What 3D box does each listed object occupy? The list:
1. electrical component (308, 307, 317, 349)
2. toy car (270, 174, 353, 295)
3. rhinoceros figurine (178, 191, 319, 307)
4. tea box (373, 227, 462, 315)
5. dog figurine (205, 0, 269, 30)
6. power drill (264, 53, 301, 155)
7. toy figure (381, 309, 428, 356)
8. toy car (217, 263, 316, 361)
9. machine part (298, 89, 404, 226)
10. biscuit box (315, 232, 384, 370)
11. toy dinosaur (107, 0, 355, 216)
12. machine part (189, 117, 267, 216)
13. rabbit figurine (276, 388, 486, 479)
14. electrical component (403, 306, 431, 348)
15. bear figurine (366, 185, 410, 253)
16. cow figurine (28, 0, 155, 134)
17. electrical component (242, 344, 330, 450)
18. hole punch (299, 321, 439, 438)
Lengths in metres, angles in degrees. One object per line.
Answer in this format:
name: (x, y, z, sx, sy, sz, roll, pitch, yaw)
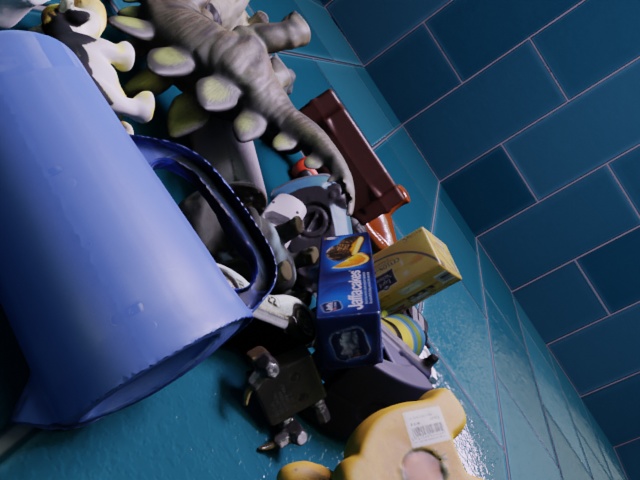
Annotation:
electrical component: (0.001, 0.116, 0.678, 0.063, 0.021, 0.094, 51, 21, -15)
toy car: (-0.002, -0.002, 0.738, 0.103, 0.109, 0.161, 51, 21, -72)
rhinoceros figurine: (-0.072, 0.011, 0.547, 0.190, 0.112, 0.073, 50, 46, -56)
tea box: (0.110, 0.060, 0.796, 0.098, 0.170, 0.068, 31, 34, -53)
dog figurine: (-0.180, -0.346, 0.880, 0.172, 0.121, 0.190, 91, 23, -57)
power drill: (-0.101, -0.269, 0.930, 0.231, 0.086, 0.207, 46, 19, -32)
toy figure: (0.092, 0.140, 0.738, 0.082, 0.089, 0.180, 18, 13, 33)
toy car: (-0.076, 0.069, 0.495, 0.201, 0.073, 0.056, 33, 35, -49)
machine part: (0.039, -0.130, 0.841, 0.201, 0.087, 0.201, 54, 8, -11)
biscuit box: (0.030, 0.055, 0.570, 0.203, 0.063, 0.059, -85, 169, -68)
toy dinosaur: (-0.110, -0.192, 0.614, 0.472, 0.105, 0.198, 36, 53, 20)
machine part: (-0.115, -0.102, 0.652, 0.079, 0.079, 0.243, 33, 31, -49)
rabbit figurine: (0.050, 0.226, 0.472, 0.162, 0.173, 0.122, -14, 64, -22)
electrical component: (0.156, 0.143, 0.959, 0.074, 0.048, 0.119, 52, 22, -16)
bear figurine: (0.141, 0.001, 1.022, 0.120, 0.132, 0.196, 8, 46, -58)
cow figurine: (-0.231, -0.171, 0.509, 0.098, 0.068, 0.167, 3, 56, -58)
electrical component: (-0.032, 0.142, 0.491, 0.045, 0.078, 0.102, -140, -145, -65)
hole punch: (0.049, 0.159, 0.579, 0.116, 0.142, 0.092, 41, 21, -5)
